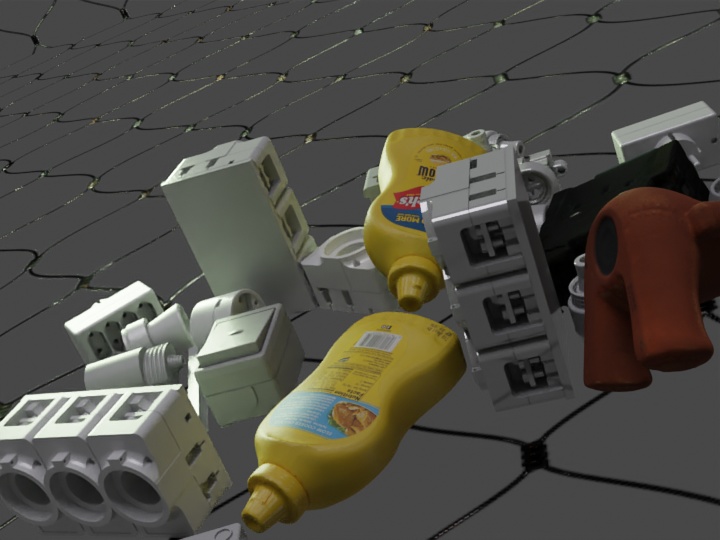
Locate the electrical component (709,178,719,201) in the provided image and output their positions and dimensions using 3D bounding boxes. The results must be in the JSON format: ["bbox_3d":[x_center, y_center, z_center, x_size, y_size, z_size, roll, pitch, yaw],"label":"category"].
[{"bbox_3d":[0.278,-0.039,0.769,0.066,0.055,0.048,-30,26,-17],"label":"electrical component"}]

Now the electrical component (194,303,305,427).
[{"bbox_3d":[-0.086,0.067,0.850,0.062,0.061,0.096,-15,25,15],"label":"electrical component"}]

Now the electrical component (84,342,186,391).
[{"bbox_3d":[-0.187,0.089,0.912,0.081,0.043,0.043,-18,25,9],"label":"electrical component"}]

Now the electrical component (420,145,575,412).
[{"bbox_3d":[0.092,0.007,0.716,0.062,0.150,0.089,-14,26,14],"label":"electrical component"}]

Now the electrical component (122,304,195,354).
[{"bbox_3d":[-0.179,0.061,0.961,0.055,0.045,0.045,-23,25,-2],"label":"electrical component"}]

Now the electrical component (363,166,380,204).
[{"bbox_3d":[0.054,-0.081,1.048,0.089,0.050,0.055,-16,25,14],"label":"electrical component"}]

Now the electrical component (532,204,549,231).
[{"bbox_3d":[0.132,-0.025,0.867,0.047,0.055,0.055,-8,28,21],"label":"electrical component"}]

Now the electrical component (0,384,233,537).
[{"bbox_3d":[-0.180,0.137,0.751,0.150,0.089,0.061,-7,28,30],"label":"electrical component"}]

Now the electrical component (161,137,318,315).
[{"bbox_3d":[-0.098,-0.034,0.959,0.089,0.150,0.061,-13,27,21],"label":"electrical component"}]

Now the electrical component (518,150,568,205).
[{"bbox_3d":[0.154,-0.078,0.966,0.066,0.048,0.055,-15,18,15],"label":"electrical component"}]

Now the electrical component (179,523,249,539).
[{"bbox_3d":[-0.101,0.198,0.613,0.100,0.048,0.099,-18,25,9],"label":"electrical component"}]

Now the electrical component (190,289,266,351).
[{"bbox_3d":[-0.112,0.047,0.923,0.047,0.055,0.055,-12,26,31],"label":"electrical component"}]

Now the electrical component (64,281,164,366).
[{"bbox_3d":[-0.237,0.050,1.028,0.083,0.047,0.076,-32,27,-21],"label":"electrical component"}]

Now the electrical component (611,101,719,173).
[{"bbox_3d":[0.266,-0.098,0.909,0.083,0.047,0.075,-18,24,8],"label":"electrical component"}]

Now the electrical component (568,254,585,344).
[{"bbox_3d":[0.164,0.018,0.740,0.043,0.062,0.043,-18,25,9],"label":"electrical component"}]

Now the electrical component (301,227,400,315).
[{"bbox_3d":[0.000,0.000,0.922,0.089,0.055,0.050,4,35,44],"label":"electrical component"}]

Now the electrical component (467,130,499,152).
[{"bbox_3d":[0.119,-0.102,1.023,0.048,0.062,0.048,-18,25,8],"label":"electrical component"}]

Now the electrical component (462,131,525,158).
[{"bbox_3d":[0.132,-0.117,1.065,0.062,0.043,0.043,-1,32,37],"label":"electrical component"}]
